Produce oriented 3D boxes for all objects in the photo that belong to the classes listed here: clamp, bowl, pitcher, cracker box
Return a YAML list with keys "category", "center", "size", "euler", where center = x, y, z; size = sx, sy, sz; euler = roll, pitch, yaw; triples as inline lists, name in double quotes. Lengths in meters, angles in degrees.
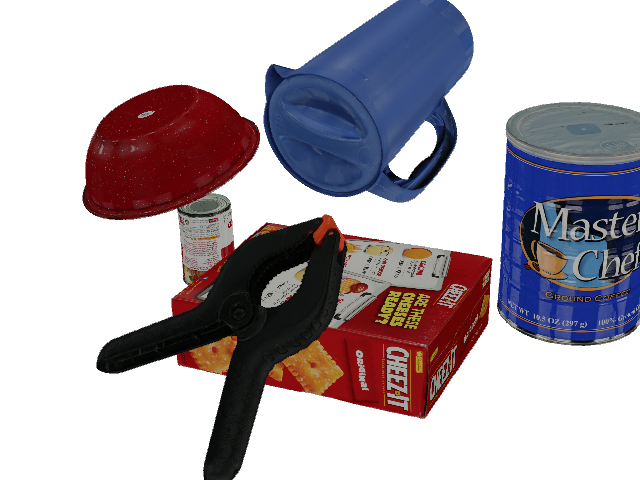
- category: "clamp"
  center: [-0.042, 0.060, 0.642]
  size: [0.171, 0.120, 0.039]
  euler: [-40, -23, -1]
- category: "bowl"
  center: [-0.135, -0.084, 0.894]
  size: [0.162, 0.055, 0.162]
  euler: [-15, 32, 9]
- category: "pitcher"
  center: [0.067, -0.151, 1.085]
  size: [0.145, 0.149, 0.242]
  euler: [8, 37, 34]
- category: "cracker box"
  center: [0.013, 0.059, 0.865]
  size: [0.214, 0.072, 0.164]
  euler: [9, 26, 23]

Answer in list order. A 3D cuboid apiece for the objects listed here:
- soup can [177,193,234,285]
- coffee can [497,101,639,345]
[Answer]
- category: "soup can"
  center: [-0.142, 0.000, 1.326]
  size: [0.068, 0.102, 0.068]
  euler: [-2, 26, 1]
- category: "coffee can"
  center: [0.177, -0.013, 0.740]
  size: [0.103, 0.140, 0.103]
  euler: [-2, 26, 1]
